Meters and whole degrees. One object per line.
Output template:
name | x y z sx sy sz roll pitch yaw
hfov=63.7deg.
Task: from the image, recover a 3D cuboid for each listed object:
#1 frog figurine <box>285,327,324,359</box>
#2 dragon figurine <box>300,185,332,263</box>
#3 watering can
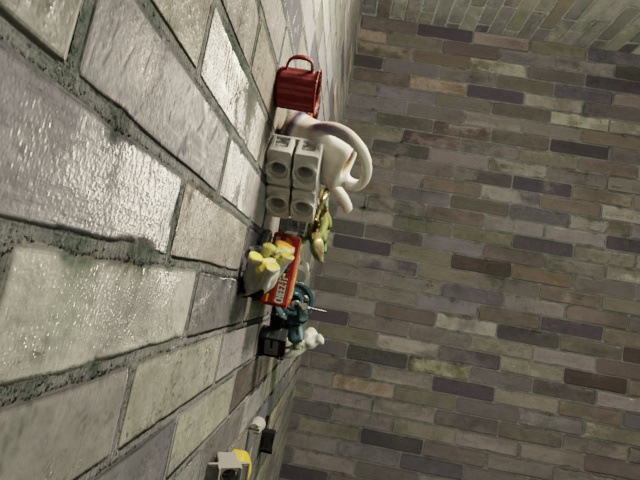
frog figurine | -0.068 0.362 1.804 0.135 0.159 0.125 90 12 -70
dragon figurine | 0.005 -0.088 1.743 0.237 0.122 0.420 115 -15 -53
watering can | 0.009 -0.173 1.175 0.105 0.225 0.342 -54 171 -19
